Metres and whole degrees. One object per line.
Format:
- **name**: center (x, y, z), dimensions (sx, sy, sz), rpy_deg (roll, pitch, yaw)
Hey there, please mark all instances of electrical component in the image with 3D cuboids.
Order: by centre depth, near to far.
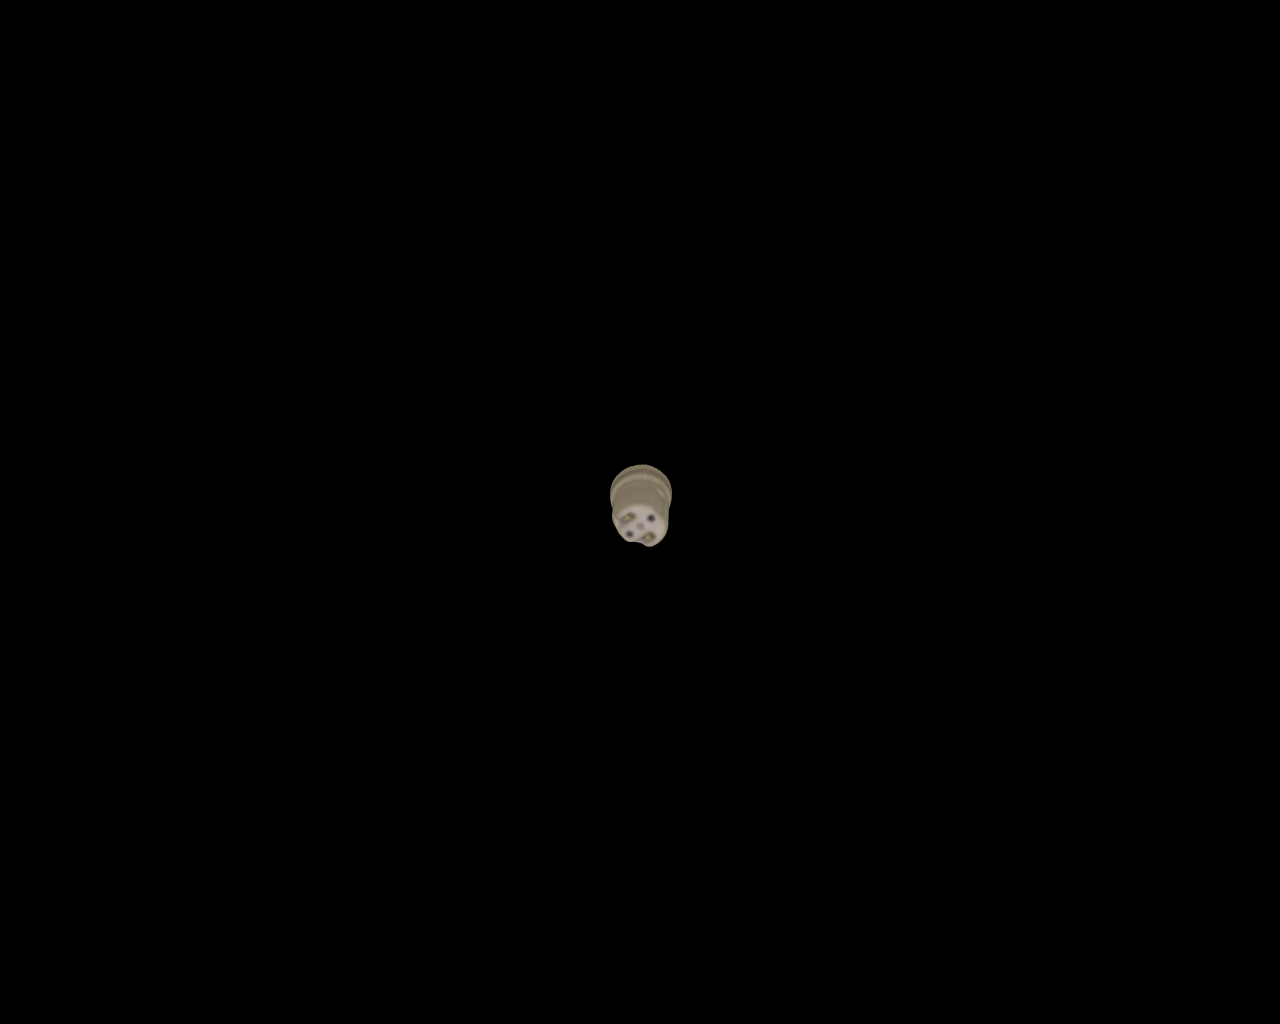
- **electrical component**: center (0.001, -0.003, 0.650), dimensions (0.040, 0.040, 0.046), rpy_deg (0, 30, 0)
